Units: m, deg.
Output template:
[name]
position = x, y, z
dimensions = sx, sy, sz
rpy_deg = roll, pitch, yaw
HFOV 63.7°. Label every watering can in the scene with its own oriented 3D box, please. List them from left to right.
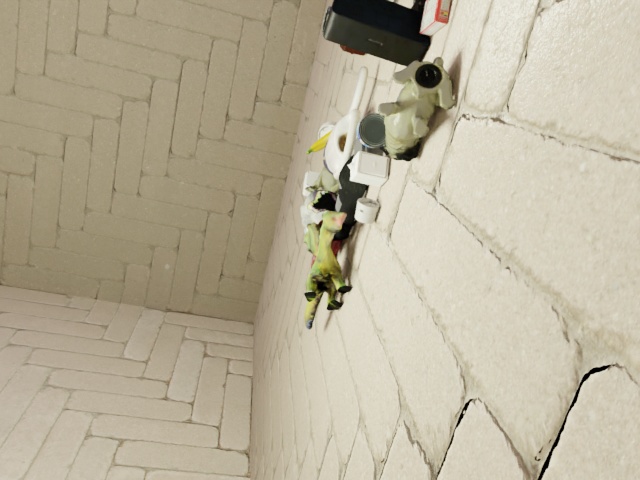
[watering can]
position = 0.087, -0.332, 1.563
dimensions = 0.104, 0.353, 0.221
rpy_deg = 15, -17, -7

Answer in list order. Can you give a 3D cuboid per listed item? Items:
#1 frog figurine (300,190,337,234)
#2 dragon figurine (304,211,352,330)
[frog figurine]
position = 0.005, -0.083, 1.641
dimensions = 0.137, 0.125, 0.156
rpy_deg = -4, -25, -15
[dragon figurine]
position = -0.004, 0.066, 1.466
dimensions = 0.122, 0.248, 0.401
rpy_deg = 5, -36, -18
